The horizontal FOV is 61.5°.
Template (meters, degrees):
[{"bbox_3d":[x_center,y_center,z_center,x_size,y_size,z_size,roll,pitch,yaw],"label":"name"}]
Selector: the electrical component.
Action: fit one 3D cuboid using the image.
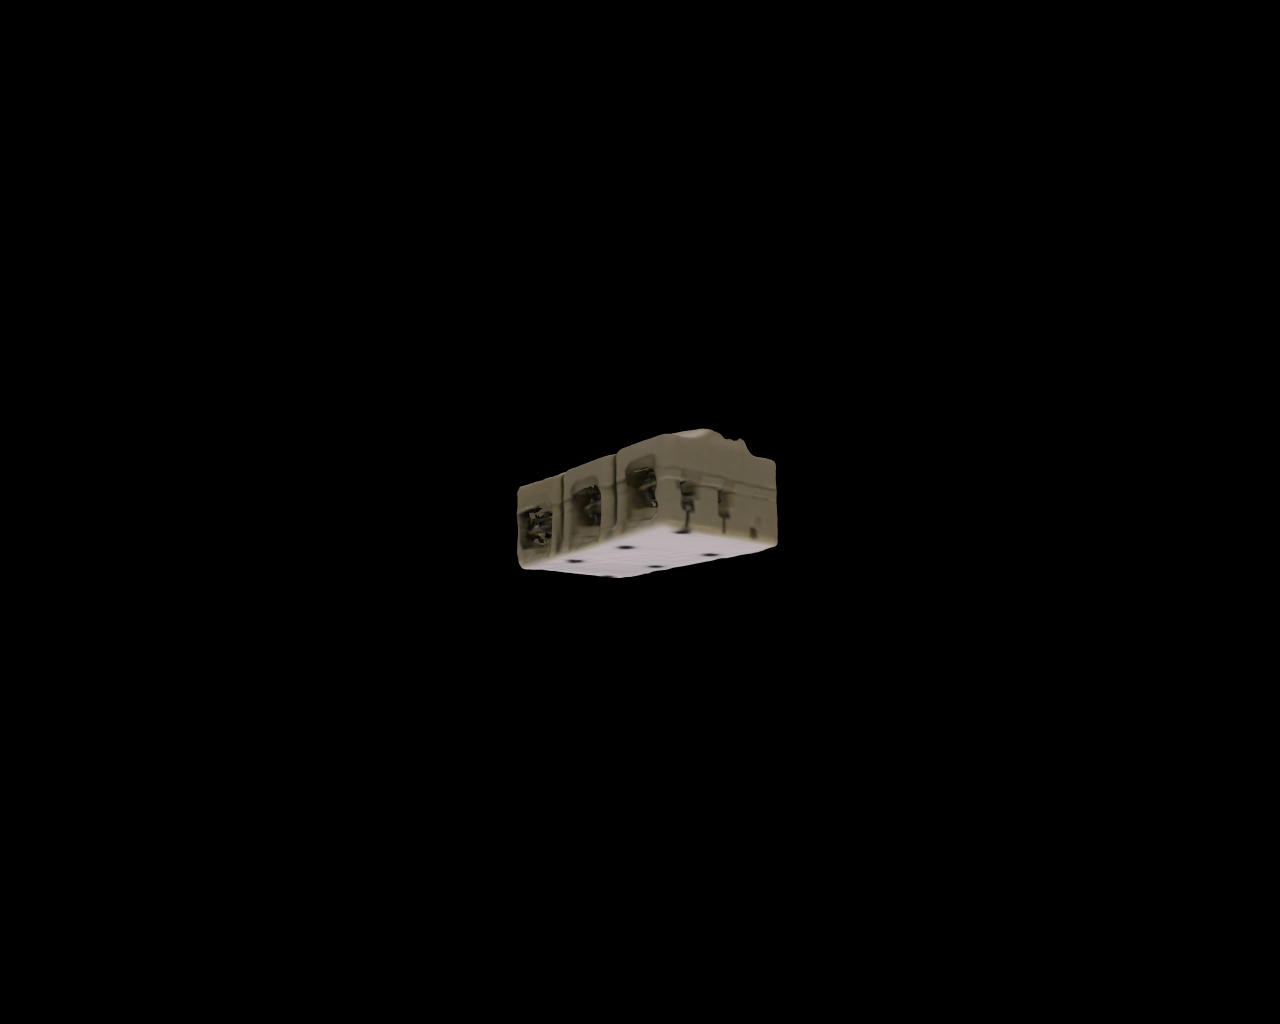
[{"bbox_3d":[0.001,-0.003,0.650,0.089,0.062,0.150,11,-17,-38],"label":"electrical component"}]
